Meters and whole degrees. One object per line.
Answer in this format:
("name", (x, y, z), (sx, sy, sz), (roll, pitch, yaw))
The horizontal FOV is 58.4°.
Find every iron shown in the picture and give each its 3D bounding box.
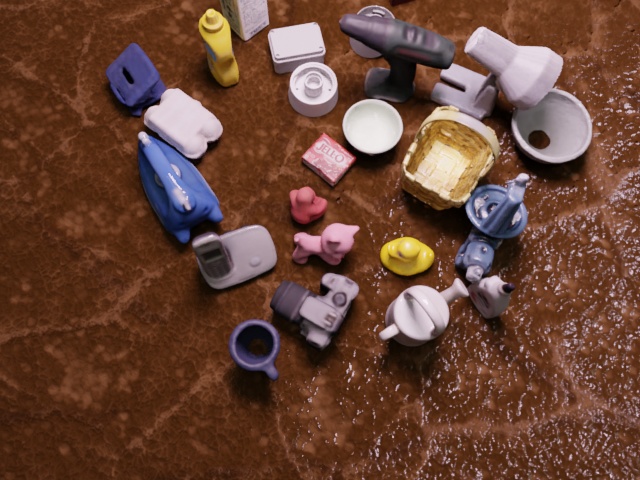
("iron", (-0.298, -0.128, 1.108), (0.119, 0.141, 0.258), (-34, 79, -10))

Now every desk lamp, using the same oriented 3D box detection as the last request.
("desk lamp", (0.348, -0.327, 1.147), (0.203, 0.213, 0.118), (24, 76, 5))

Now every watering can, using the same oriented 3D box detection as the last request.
("watering can", (0.184, 0.128, 1.030), (0.101, 0.194, 0.173), (36, 77, 8))

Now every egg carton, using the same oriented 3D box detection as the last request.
("egg carton", (-0.279, -0.239, 1.175), (0.150, 0.069, 0.107), (37, 77, 7))

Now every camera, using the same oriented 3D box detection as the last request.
("camera", (-0.015, 0.117, 1.074), (0.136, 0.101, 0.143), (28, 76, 6))

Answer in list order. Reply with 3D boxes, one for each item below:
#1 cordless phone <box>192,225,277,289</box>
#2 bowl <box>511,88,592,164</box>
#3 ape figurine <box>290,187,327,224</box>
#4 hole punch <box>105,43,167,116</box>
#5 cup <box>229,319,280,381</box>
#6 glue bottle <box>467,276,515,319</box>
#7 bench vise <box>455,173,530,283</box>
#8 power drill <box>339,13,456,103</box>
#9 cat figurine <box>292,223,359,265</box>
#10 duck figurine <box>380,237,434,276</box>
("cordless phone", (-0.159, 0.017, 1.052), (0.147, 0.185, 0.094), (-24, 77, -8))
("bowl", (0.471, -0.227, 1.197), (0.167, 0.075, 0.167), (1, 75, -2))
("ape figurine", (-0.027, -0.075, 1.129), (0.077, 0.092, 0.076), (38, 77, 8))
("hole punch", (-0.384, -0.331, 1.184), (0.101, 0.091, 0.108), (-35, 79, -10))
("cup", (-0.109, 0.207, 1.050), (0.092, 0.095, 0.117), (-33, 79, -10))
("glue bottle", (0.323, 0.099, 1.054), (0.037, 0.173, 0.078), (-32, 78, -10))
("bench vise", (0.333, -0.024, 1.063), (0.121, 0.220, 0.207), (4, 75, -1))
("power drill", (0.146, -0.364, 1.152), (0.229, 0.208, 0.075), (8, 75, 0))
("cat figurine", (0.010, 0.004, 1.096), (0.128, 0.118, 0.067), (0, 75, -2))
("duck figurine", (0.173, 0.025, 1.113), (0.104, 0.086, 0.077), (7, 75, 0))
